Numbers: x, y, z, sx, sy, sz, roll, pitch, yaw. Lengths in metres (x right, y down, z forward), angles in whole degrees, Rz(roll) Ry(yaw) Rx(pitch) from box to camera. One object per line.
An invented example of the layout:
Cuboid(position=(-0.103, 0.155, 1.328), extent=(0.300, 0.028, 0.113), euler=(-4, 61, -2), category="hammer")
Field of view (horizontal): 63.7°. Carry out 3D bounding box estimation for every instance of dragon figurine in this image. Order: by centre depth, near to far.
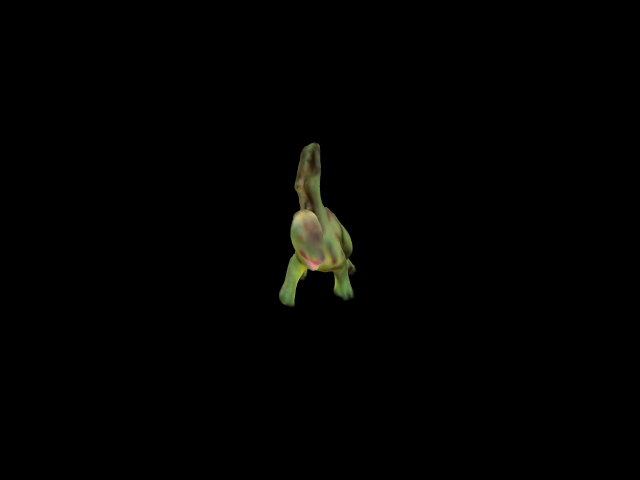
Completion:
Cuboid(position=(0.003, -0.043, 0.850), extent=(0.122, 0.238, 0.418), euler=(1, 25, 3), category="dragon figurine")
